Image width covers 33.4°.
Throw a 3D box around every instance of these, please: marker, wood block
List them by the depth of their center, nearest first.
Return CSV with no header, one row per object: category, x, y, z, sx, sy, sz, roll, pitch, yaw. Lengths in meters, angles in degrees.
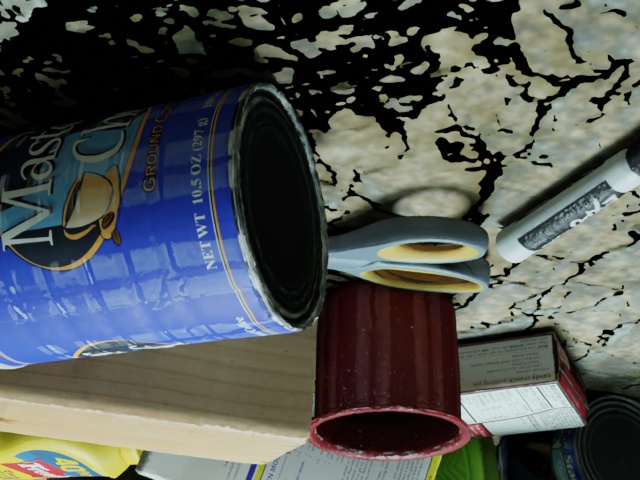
marker,0.125,-0.021,0.496,0.020,0.020,0.121,16,149,-24
wood block,-0.113,0.060,0.578,0.205,0.090,0.091,11,157,-17

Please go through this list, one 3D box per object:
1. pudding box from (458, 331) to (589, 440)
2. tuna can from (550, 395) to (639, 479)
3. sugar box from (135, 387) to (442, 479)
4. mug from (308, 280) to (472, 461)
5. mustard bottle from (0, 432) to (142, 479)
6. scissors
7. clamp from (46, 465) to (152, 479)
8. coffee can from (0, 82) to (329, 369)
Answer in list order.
pudding box,0.111,0.098,0.698,0.114,0.039,0.090,-12,148,20
tuna can,0.204,0.154,0.746,0.086,0.086,0.034,13,151,-20
sugar box,-0.017,0.134,0.672,0.176,0.093,0.048,23,164,-7
mug,0.029,0.077,0.617,0.117,0.081,0.093,-18,146,31
mustard bottle,-0.199,0.147,0.784,0.192,0.058,0.096,-5,153,12
scissors,-0.004,0.001,0.540,0.201,0.016,0.096,9,159,-11
clamp,-0.130,0.199,0.843,0.164,0.036,0.210,21,156,-12
coffee can,-0.079,-0.004,0.452,0.140,0.103,0.102,-9,150,18
